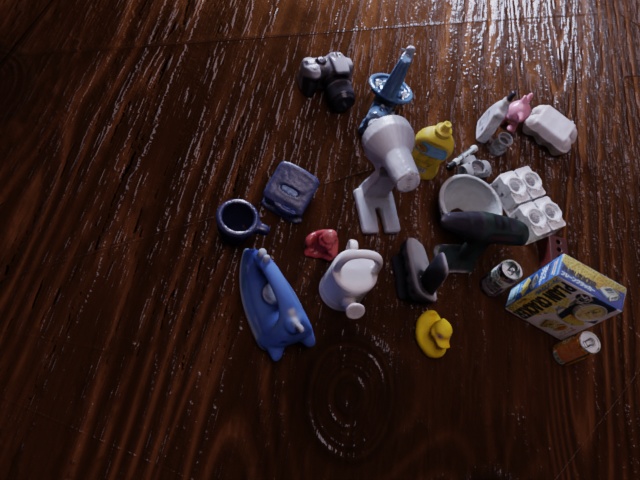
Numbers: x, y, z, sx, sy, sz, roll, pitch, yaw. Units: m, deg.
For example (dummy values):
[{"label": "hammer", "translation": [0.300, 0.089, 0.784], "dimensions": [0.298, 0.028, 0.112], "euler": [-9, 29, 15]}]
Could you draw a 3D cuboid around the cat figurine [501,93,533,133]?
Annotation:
[{"label": "cat figurine", "translation": [0.555, -0.363, 1.594], "dimensions": [0.067, 0.117, 0.128], "euler": [40, 61, 6]}]

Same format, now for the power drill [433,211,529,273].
[{"label": "power drill", "translation": [0.342, 0.002, 1.298], "dimensions": [0.230, 0.208, 0.075], "euler": [0, 64, -16]}]

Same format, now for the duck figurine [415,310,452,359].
[{"label": "duck figurine", "translation": [0.256, 0.197, 1.246], "dimensions": [0.078, 0.086, 0.104], "euler": [0, 64, -16]}]

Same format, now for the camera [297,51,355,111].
[{"label": "camera", "translation": [0.031, -0.408, 1.476], "dimensions": [0.143, 0.100, 0.136], "euler": [-10, 67, -20]}]

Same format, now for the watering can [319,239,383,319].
[{"label": "watering can", "translation": [0.071, 0.078, 1.190], "dimensions": [0.101, 0.194, 0.172], "euler": [-13, 68, -21]}]

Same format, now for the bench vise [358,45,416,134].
[{"label": "bench vise", "translation": [0.183, -0.361, 1.427], "dimensions": [0.121, 0.219, 0.207], "euler": [10, 62, -11]}]

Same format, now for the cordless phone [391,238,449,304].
[{"label": "cordless phone", "translation": [0.235, 0.050, 1.256], "dimensions": [0.094, 0.185, 0.147], "euler": [-4, 65, -17]}]

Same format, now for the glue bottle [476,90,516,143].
[{"label": "glue bottle", "translation": [0.471, -0.336, 1.524], "dimensions": [0.037, 0.173, 0.078], "euler": [18, 61, -6]}]

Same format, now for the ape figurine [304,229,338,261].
[{"label": "ape figurine", "translation": [0.012, 0.005, 1.269], "dimensions": [0.076, 0.092, 0.077], "euler": [-36, 78, -28]}]

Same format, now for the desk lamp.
[{"label": "desk lamp", "translation": [0.158, -0.148, 1.317], "dimensions": [0.118, 0.213, 0.203], "euler": [-3, 65, -17]}]

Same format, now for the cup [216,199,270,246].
[{"label": "cup", "translation": [-0.168, -0.024, 1.230], "dimensions": [0.118, 0.095, 0.092], "euler": [20, 61, -6]}]

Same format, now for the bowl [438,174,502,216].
[{"label": "bowl", "translation": [0.360, -0.075, 1.418], "dimensions": [0.168, 0.074, 0.167], "euler": [7, 63, -13]}]

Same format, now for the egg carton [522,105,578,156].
[{"label": "egg carton", "translation": [0.653, -0.312, 1.624], "dimensions": [0.150, 0.069, 0.107], "euler": [39, 60, 5]}]

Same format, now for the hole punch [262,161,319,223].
[{"label": "hole punch", "translation": [-0.067, -0.108, 1.303], "dimensions": [0.108, 0.091, 0.101], "euler": [29, 60, 0]}]

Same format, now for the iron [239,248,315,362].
[{"label": "iron", "translation": [-0.096, 0.103, 1.160], "dimensions": [0.119, 0.141, 0.258], "euler": [-19, 71, -23]}]
